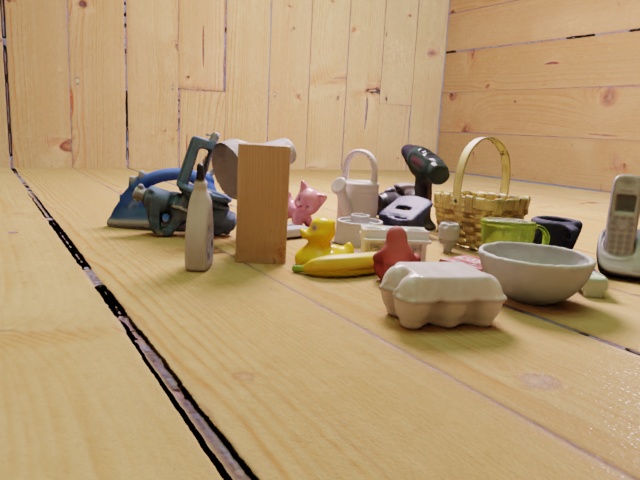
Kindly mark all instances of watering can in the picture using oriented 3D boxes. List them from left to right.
[{"bbox_3d":[0.091,-0.121,1.381,0.100,0.194,0.173,5,11,13],"label":"watering can"}]

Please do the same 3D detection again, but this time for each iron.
[{"bbox_3d":[-0.345,-0.099,1.293,0.259,0.141,0.118,0,12,-16],"label":"iron"}]

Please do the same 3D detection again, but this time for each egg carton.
[{"bbox_3d":[0.157,0.070,0.746,0.150,0.069,0.107,0,11,-15],"label":"egg carton"}]

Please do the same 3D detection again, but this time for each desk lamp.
[{"bbox_3d":[-0.125,-0.110,1.218,0.204,0.213,0.117,-7,15,-41],"label":"desk lamp"}]

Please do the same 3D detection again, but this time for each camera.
[{"bbox_3d":[0.211,-0.112,1.612,0.137,0.101,0.142,-2,12,-26],"label":"camera"}]

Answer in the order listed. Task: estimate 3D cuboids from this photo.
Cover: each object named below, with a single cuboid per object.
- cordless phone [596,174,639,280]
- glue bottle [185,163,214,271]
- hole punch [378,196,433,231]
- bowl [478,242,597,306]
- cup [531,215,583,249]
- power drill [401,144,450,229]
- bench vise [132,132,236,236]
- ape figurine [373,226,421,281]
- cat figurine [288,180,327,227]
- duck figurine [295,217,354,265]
[{"bbox_3d":[0.578,-0.021,1.019,0.147,0.185,0.094,7,12,22],"label":"cordless phone"},{"bbox_3d":[-0.197,-0.039,0.942,0.037,0.173,0.078,3,11,1],"label":"glue bottle"},{"bbox_3d":[0.201,-0.055,1.343,0.108,0.091,0.101,13,15,43],"label":"hole punch"},{"bbox_3d":[0.319,0.054,0.856,0.167,0.075,0.167,3,11,0],"label":"bowl"},{"bbox_3d":[0.444,0.008,1.070,0.092,0.095,0.117,1,11,-8],"label":"cup"},{"bbox_3d":[0.256,-0.138,1.476,0.076,0.208,0.229,0,12,-16],"label":"power drill"},{"bbox_3d":[-0.276,-0.116,1.192,0.208,0.220,0.121,-3,13,-29],"label":"bench vise"},{"bbox_3d":[0.123,0.023,0.920,0.077,0.092,0.076,6,12,17],"label":"ape figurine"},{"bbox_3d":[-0.042,-0.084,1.354,0.067,0.118,0.127,-6,14,-39],"label":"cat figurine"},{"bbox_3d":[0.009,0.004,1.003,0.104,0.086,0.077,2,11,-3],"label":"duck figurine"}]
